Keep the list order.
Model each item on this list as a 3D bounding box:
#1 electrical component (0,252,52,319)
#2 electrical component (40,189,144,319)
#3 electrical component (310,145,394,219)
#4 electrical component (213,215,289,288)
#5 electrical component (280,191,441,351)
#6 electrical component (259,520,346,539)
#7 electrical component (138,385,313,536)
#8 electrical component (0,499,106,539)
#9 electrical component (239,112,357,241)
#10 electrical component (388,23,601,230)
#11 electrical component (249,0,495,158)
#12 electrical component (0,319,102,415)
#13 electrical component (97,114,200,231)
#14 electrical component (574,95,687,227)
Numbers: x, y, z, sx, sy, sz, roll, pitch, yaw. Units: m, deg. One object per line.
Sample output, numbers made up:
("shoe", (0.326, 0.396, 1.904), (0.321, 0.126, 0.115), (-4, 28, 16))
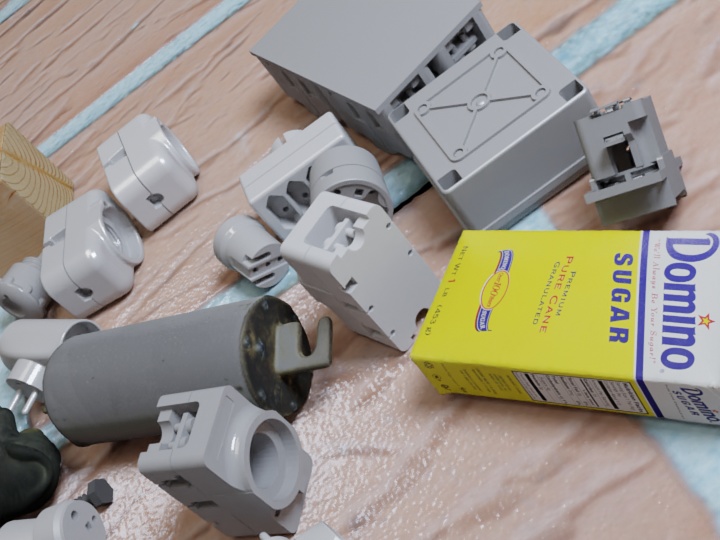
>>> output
("electrical component", (-0.272, 0.008, 0.896), (0.048, 0.048, 0.062), (-3, 46, 37))
("electrical component", (-0.214, -0.016, 0.864), (0.059, 0.053, 0.095), (-29, 41, 14))
("electrical component", (-0.008, -0.052, 0.732), (0.055, 0.055, 0.047), (-29, 37, 14))
("electrical component", (-0.076, -0.013, 0.762), (0.040, 0.040, 0.046), (-47, 45, -7))
("electrical component", (0.000, 0.000, 0.649), (0.056, 0.089, 0.050), (19, 67, 46))
("electrical component", (-0.039, 0.166, 0.564), (0.077, 0.043, 0.079), (-48, 40, -9))
("electrical component", (-0.070, 0.109, 0.605), (0.056, 0.089, 0.050), (-12, 48, 31))
("electrical component", (-0.196, 0.173, 0.682), (0.055, 0.045, 0.045), (-23, 43, 20))
("electrical component", (-0.044, -0.078, 0.789), (0.083, 0.047, 0.075), (-35, 40, 7))
("electrical component", (0.088, -0.089, 0.687), (0.109, 0.056, 0.108), (-36, 40, 6))
("electrical component", (0.012, -0.161, 0.811), (0.105, 0.060, 0.186), (-47, 40, -7))
("electrical component", (-0.239, 0.074, 0.808), (0.077, 0.044, 0.079), (-2, 54, 38))
("electrical component", (-0.174, -0.085, 0.895), (0.059, 0.053, 0.095), (-38, 40, 4))
("electrical component", (0.150, -0.063, 0.598), (0.042, 0.063, 0.081), (-16, 4, 26))
